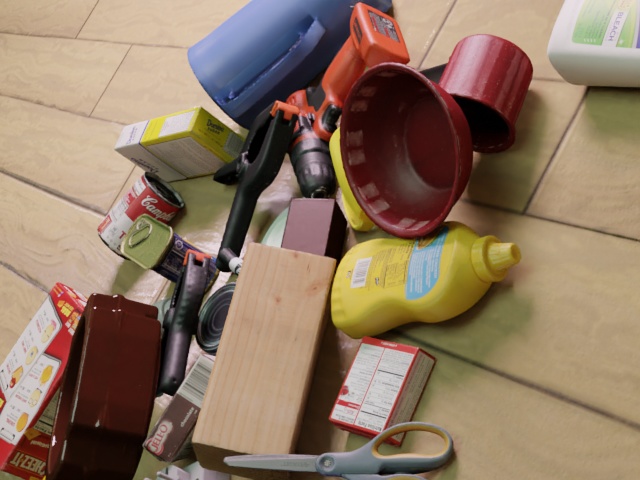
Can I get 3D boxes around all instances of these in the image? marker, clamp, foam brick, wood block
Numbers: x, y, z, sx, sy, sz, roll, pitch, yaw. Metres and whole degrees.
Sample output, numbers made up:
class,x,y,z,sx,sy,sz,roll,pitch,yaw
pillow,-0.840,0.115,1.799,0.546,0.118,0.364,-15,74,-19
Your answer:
class,x,y,z,sx,sy,sz,roll,pitch,yaw
marker,-0.078,0.040,1.186,0.020,0.020,0.121,-55,45,1
clamp,-0.081,-0.086,1.252,0.210,0.036,0.164,-60,27,33
foam brick,-0.007,0.001,1.114,0.051,0.053,0.078,1,61,19
clamp,-0.158,0.099,1.184,0.120,0.039,0.171,-30,42,59
wood block,-0.050,0.118,1.026,0.090,0.091,0.206,11,64,5

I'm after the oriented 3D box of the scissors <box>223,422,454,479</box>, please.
class,x,y,z,sx,sy,sz,roll,pitch,yaw
scissors,0.018,0.207,0.901,0.202,0.016,0.096,-15,60,10

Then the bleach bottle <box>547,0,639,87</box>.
class,x,y,z,sx,sy,sz,roll,pitch,yaw
bleach bottle,0.316,-0.176,0.890,0.251,0.068,0.102,11,72,50

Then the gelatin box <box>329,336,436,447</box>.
class,x,y,z,sx,sy,sz,roll,pitch,yaw
gelatin box,0.056,0.137,0.968,0.073,0.030,0.089,6,67,50

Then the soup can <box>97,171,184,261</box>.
class,x,y,z,sx,sy,sz,roll,pitch,yaw
soup can,-0.237,-0.031,1.409,0.102,0.068,0.068,-47,36,12

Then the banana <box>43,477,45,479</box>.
class,x,y,z,sx,sy,sz,roll,pitch,yaw
banana,-0.298,0.257,1.275,0.198,0.037,0.070,-57,36,-2

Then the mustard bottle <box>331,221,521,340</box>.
class,x,y,z,sx,sy,sz,roll,pitch,yaw
mustard bottle,0.099,0.031,0.977,0.192,0.058,0.096,-17,44,42

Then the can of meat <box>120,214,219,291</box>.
class,x,y,z,sx,sy,sz,roll,pitch,yaw
can of meat,-0.180,0.020,1.287,0.102,0.083,0.057,24,82,54

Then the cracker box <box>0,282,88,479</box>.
class,x,y,z,sx,sy,sz,roll,pitch,yaw
cracker box,-0.344,0.180,1.363,0.213,0.072,0.164,-58,35,-2

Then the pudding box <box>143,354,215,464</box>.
class,x,y,z,sx,sy,sz,roll,pitch,yaw
pudding box,-0.132,0.175,1.108,0.113,0.039,0.090,-56,-7,-4

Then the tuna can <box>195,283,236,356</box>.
class,x,y,z,sx,sy,sz,roll,pitch,yaw
tuna can,-0.099,0.091,1.180,0.086,0.033,0.086,-30,43,31

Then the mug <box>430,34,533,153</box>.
class,x,y,z,sx,sy,sz,roll,pitch,yaw
mug,0.152,-0.139,1.037,0.081,0.093,0.117,-66,7,-23

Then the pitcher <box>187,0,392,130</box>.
class,x,y,z,sx,sy,sz,roll,pitch,yaw
pitcher,-0.034,-0.249,1.298,0.243,0.144,0.149,-37,68,19

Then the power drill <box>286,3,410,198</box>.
class,x,y,z,sx,sy,sz,roll,pitch,yaw
power drill,0.023,-0.153,1.178,0.188,0.057,0.184,-52,31,30

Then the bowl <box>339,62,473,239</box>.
class,x,y,z,sx,sy,sz,roll,pitch,yaw
bowl,0.089,-0.085,0.982,0.162,0.055,0.162,22,119,48

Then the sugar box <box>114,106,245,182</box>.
class,x,y,z,sx,sy,sz,roll,pitch,yaw
sugar box,-0.182,-0.122,1.397,0.177,0.093,0.048,-2,60,48
